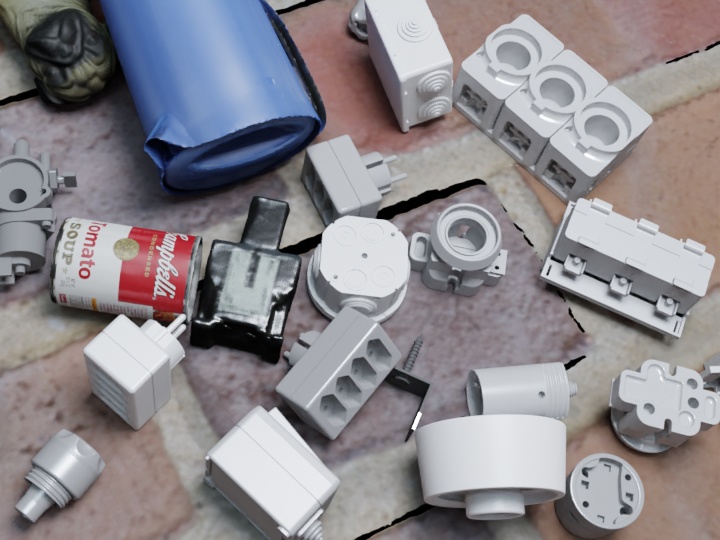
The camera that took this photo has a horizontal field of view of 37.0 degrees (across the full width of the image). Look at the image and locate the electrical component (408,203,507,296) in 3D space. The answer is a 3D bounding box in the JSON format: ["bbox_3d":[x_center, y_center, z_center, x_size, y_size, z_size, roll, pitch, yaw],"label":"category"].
[{"bbox_3d":[0.081,-0.017,0.862,0.078,0.057,0.058,12,63,-3],"label":"electrical component"}]

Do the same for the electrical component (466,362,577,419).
[{"bbox_3d":[0.126,0.094,0.821,0.081,0.043,0.043,-4,65,-11],"label":"electrical component"}]

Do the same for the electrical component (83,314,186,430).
[{"bbox_3d":[-0.152,0.061,0.771,0.047,0.083,0.075,39,64,11],"label":"electrical component"}]

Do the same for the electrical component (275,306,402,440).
[{"bbox_3d":[-0.027,0.069,0.805,0.076,0.047,0.083,26,70,43],"label":"electrical component"}]

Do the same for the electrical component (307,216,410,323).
[{"bbox_3d":[0.000,0.000,0.844,0.080,0.051,0.080,4,63,-7],"label":"electrical component"}]

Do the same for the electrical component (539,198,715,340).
[{"bbox_3d":[0.218,-0.007,0.875,0.121,0.063,0.078,24,63,3],"label":"electrical component"}]

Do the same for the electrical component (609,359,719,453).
[{"bbox_3d":[0.226,0.107,0.823,0.078,0.057,0.058,15,62,-2],"label":"electrical component"}]

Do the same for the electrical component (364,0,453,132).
[{"bbox_3d":[0.043,-0.180,0.915,0.048,0.099,0.099,-20,68,-4],"label":"electrical component"}]

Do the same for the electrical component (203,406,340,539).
[{"bbox_3d":[-0.055,0.149,0.755,0.096,0.061,0.061,41,65,12],"label":"electrical component"}]

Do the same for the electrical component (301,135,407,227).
[{"bbox_3d":[0.001,-0.074,0.883,0.077,0.047,0.065,-20,69,-18],"label":"electrical component"}]

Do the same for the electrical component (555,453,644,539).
[{"bbox_3d":[0.174,0.168,0.790,0.055,0.047,0.055,4,63,-7],"label":"electrical component"}]

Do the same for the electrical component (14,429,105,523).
[{"bbox_3d":[-0.211,0.145,0.743,0.043,0.043,0.062,35,65,9],"label":"electrical component"}]

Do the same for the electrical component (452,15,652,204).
[{"bbox_3d":[0.165,-0.141,0.934,0.150,0.061,0.089,43,65,13],"label":"electrical component"}]

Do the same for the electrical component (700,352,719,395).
[{"bbox_3d":[0.308,0.096,0.851,0.081,0.042,0.063,-1,66,-9],"label":"electrical component"}]

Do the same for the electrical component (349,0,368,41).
[{"bbox_3d":[0.014,-0.238,0.974,0.035,0.035,0.061,22,60,2],"label":"electrical component"}]

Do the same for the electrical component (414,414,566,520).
[{"bbox_3d":[0.094,0.143,0.759,0.108,0.108,0.060,2,69,-8],"label":"electrical component"}]
